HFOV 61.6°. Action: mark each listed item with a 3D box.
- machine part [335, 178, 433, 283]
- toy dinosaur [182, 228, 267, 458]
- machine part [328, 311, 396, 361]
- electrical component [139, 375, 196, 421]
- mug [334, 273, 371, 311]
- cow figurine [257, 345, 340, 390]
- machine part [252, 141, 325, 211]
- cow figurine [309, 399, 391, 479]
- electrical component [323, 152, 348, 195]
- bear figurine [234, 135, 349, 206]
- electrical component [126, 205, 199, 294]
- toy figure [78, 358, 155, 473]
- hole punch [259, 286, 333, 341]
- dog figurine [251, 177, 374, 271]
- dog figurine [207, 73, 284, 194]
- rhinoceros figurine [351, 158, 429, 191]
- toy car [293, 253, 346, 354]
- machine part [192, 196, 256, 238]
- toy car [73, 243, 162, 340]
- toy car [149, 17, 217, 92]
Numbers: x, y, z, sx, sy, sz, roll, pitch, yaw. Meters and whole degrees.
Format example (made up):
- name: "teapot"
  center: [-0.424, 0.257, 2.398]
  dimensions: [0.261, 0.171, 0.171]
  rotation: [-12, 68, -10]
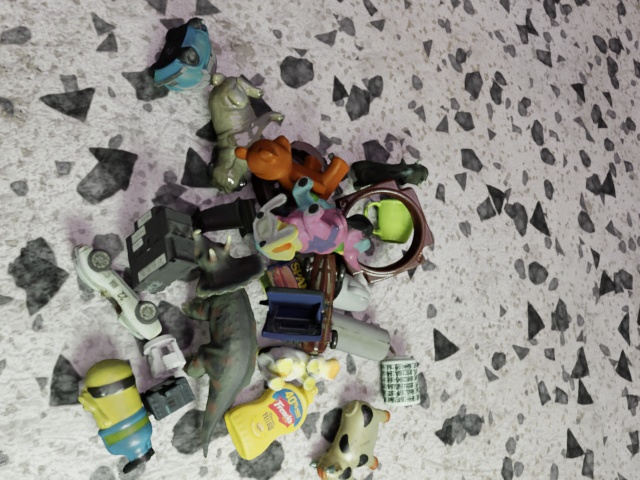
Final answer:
- name: "machine part"
  center: [0.131, -0.020, 1.177]
  dimensions: [0.201, 0.087, 0.201]
  rotation: [-21, 94, 0]
- name: "toy dinosaur"
  center: [-0.164, 0.175, 0.940]
  dimensions: [0.131, 0.192, 0.404]
  rotation: [-2, 79, -30]
- name: "machine part"
  center: [0.064, 0.203, 1.148]
  dimensions: [0.243, 0.079, 0.079]
  rotation: [21, 70, -27]
- name: "electrical component"
  center: [-0.254, 0.265, 0.909]
  dimensions: [0.075, 0.119, 0.047]
  rotation: [-26, 95, -36]
- name: "mug"
  center: [0.064, 0.113, 1.153]
  dimensions: [0.107, 0.110, 0.081]
  rotation: [26, 65, -40]
- name: "cow figurine"
  center: [-0.044, 0.247, 1.070]
  dimensions: [0.167, 0.098, 0.068]
  rotation: [11, 101, -38]
- name: "machine part"
  center: [-0.062, -0.123, 1.146]
  dimensions: [0.179, 0.056, 0.179]
  rotation: [6, 79, -31]
- name: "cow figurine"
  center: [0.059, 0.423, 1.097]
  dimensions: [0.127, 0.086, 0.195]
  rotation: [32, 67, -30]
- name: "electrical component"
  center: [0.035, -0.148, 1.206]
  dimensions: [0.021, 0.063, 0.094]
  rotation: [-33, 100, -33]
- name: "bear figurine"
  center: [-0.056, -0.148, 1.034]
  dimensions: [0.195, 0.120, 0.132]
  rotation: [41, 68, -37]
- name: "electrical component"
  center: [-0.269, 0.009, 0.907]
  dimensions: [0.058, 0.115, 0.134]
  rotation: [24, 43, -52]
- name: "toy figure"
  center: [-0.325, 0.282, 0.879]
  dimensions: [0.089, 0.082, 0.180]
  rotation: [-29, 90, -27]
- name: "hole punch"
  center: [-0.046, 0.141, 0.970]
  dimensions: [0.142, 0.115, 0.092]
  rotation: [1, 73, 1]
- name: "dog figurine"
  center: [-0.002, -0.003, 1.024]
  dimensions: [0.219, 0.191, 0.109]
  rotation: [44, 15, -46]
- name: "dog figurine"
  center: [-0.183, -0.206, 1.047]
  dimensions: [0.172, 0.121, 0.190]
  rotation: [38, 64, -20]
- name: "rhinoceros figurine"
  center: [0.164, -0.158, 1.263]
  dimensions: [0.190, 0.112, 0.073]
  rotation: [-1, 78, -24]
- name: "toy car"
  center: [0.000, 0.122, 1.059]
  dimensions: [0.089, 0.053, 0.202]
  rotation: [10, 79, -7]
- name: "machine part"
  center: [-0.183, -0.042, 1.064]
  dimensions: [0.139, 0.039, 0.084]
  rotation: [-7, 90, -35]
- name: "toy car"
  center: [-0.346, 0.089, 0.912]
  dimensions: [0.201, 0.073, 0.056]
  rotation: [52, 58, -13]
- name: "toy car"
  center: [-0.254, -0.348, 1.052]
  dimensions: [0.102, 0.109, 0.161]
  rotation: [41, 47, -44]
